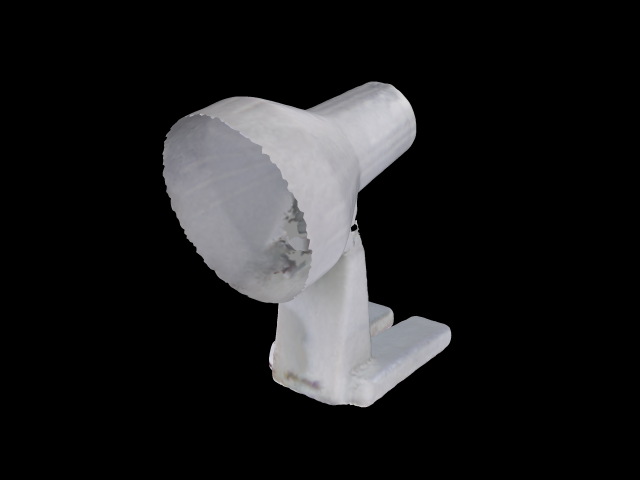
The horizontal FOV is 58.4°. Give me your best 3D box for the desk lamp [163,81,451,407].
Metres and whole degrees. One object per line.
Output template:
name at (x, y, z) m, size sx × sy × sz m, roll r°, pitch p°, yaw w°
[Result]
desk lamp at (0.004, 0.001, 0.400) m, size 0.117 × 0.214 × 0.204 m, roll 14°, pitch 22°, yaw 38°
